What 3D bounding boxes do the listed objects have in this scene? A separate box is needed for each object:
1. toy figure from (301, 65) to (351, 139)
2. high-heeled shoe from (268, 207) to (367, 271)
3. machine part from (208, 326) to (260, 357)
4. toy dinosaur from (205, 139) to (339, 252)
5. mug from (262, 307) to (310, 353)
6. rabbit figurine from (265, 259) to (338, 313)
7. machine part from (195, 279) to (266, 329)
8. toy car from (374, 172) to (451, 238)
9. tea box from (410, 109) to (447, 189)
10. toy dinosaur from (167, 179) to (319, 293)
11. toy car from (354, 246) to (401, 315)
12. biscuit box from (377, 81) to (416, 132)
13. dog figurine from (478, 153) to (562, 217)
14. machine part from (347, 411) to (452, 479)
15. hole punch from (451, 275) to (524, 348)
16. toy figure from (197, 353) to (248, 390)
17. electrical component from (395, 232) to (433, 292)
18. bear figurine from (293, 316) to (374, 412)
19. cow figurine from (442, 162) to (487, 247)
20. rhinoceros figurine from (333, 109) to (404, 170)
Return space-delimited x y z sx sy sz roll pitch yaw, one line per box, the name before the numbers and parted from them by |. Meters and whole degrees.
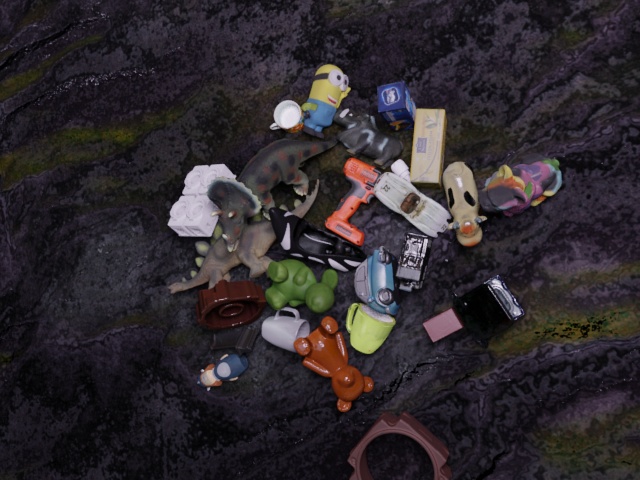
toy figure | 0.005 -0.347 1.339 0.089 0.082 0.180 25 97 19
high-heeled shoe | -0.003 -0.004 1.260 0.145 0.248 0.086 -11 50 37
machine part | -0.225 0.261 1.379 0.139 0.039 0.084 -8 43 25
toy dinosaur | -0.113 -0.158 1.260 0.131 0.192 0.405 40 82 19
mug | -0.090 0.217 1.327 0.107 0.081 0.109 8 115 22
rabbit figurine | -0.027 0.125 1.281 0.170 0.159 0.121 29 113 41
machine part | -0.221 0.160 1.327 0.179 0.179 0.056 -27 58 14
toy car | 0.214 -0.080 1.239 0.201 0.056 0.073 34 98 -12
tea box | 0.253 -0.209 1.246 0.068 0.098 0.169 4 86 16
toy dinosaur | -0.186 0.010 1.364 0.472 0.105 0.198 -26 75 5
toy car | 0.131 0.099 1.258 0.103 0.109 0.161 -8 83 18
biscuit box | 0.178 -0.298 1.218 0.063 0.202 0.059 -5 87 18
dog figurine | 0.423 -0.118 1.127 0.192 0.219 0.108 -29 83 14
machine part | 0.181 0.515 1.229 0.201 0.087 0.201 40 100 15
hole punch | 0.378 0.151 1.202 0.116 0.092 0.142 -41 77 41
toy figure | -0.260 0.340 1.389 0.154 0.057 0.064 -29 51 15
electrical component | 0.215 0.052 1.232 0.058 0.115 0.134 12 89 19
bear figurine | 0.036 0.296 1.264 0.120 0.131 0.196 -33 72 -11
cow figurine | 0.323 -0.081 1.201 0.086 0.127 0.195 -12 81 19
rhinoceros figurine | 0.110 -0.249 1.304 0.190 0.073 0.112 33 97 16
